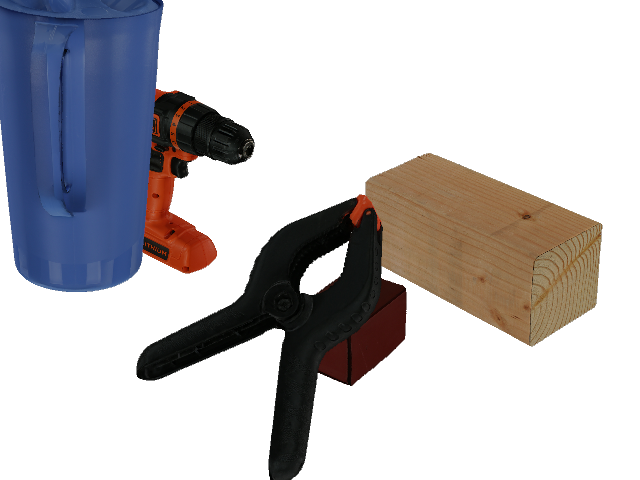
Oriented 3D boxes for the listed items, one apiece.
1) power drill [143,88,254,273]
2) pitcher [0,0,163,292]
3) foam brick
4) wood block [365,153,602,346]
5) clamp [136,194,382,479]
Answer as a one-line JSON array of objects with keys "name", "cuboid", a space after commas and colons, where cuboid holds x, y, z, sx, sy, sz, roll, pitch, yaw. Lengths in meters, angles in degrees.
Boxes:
[{"name": "power drill", "cuboid": [-0.145, -0.063, 1.116, 0.185, 0.188, 0.057, 26, 36, 31]}, {"name": "pitcher", "cuboid": [-0.199, -0.080, 0.865, 0.145, 0.243, 0.148, 25, 31, 38]}, {"name": "foam brick", "cuboid": [0.024, 0.065, 0.819, 0.053, 0.051, 0.078, 19, 35, 32]}, {"name": "wood block", "cuboid": [0.143, 0.001, 0.976, 0.090, 0.090, 0.206, -25, 36, -32]}, {"name": "clamp", "cuboid": [-0.014, 0.053, 0.622, 0.120, 0.171, 0.039, 43, -5, 20]}]
